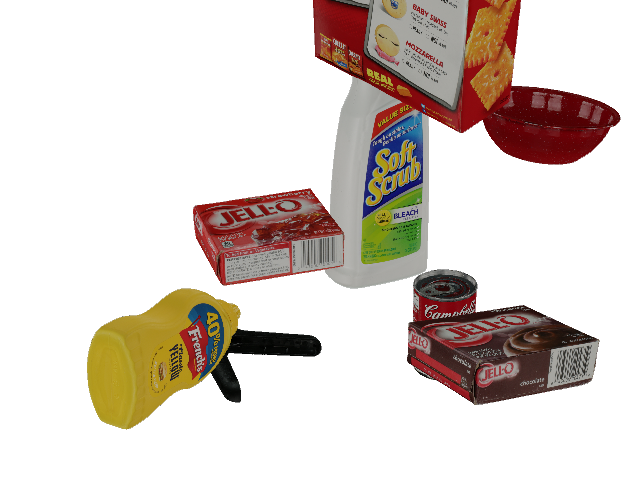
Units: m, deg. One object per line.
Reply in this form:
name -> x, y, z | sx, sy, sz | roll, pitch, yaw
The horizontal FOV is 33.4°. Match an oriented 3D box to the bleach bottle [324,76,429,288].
bleach bottle -> 0.052, -0.086, 1.000 | 0.102, 0.251, 0.068 | -11, 24, -22

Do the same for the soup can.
soup can -> 0.133, 0.091, 1.152 | 0.068, 0.102, 0.068 | -1, 25, 0

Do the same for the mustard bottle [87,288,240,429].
mustard bottle -> -0.137, 0.098, 1.010 | 0.058, 0.096, 0.191 | 10, 21, 28

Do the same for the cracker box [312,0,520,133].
cracker box -> 0.071, -0.211, 0.804 | 0.072, 0.214, 0.164 | -33, 50, -31

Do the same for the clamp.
clamp -> -0.126, 0.127, 1.262 | 0.210, 0.036, 0.164 | 15, 23, 25

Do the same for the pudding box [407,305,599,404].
pudding box -> 0.134, 0.083, 0.796 | 0.113, 0.039, 0.090 | -4, 16, -28

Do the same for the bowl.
bowl -> 0.248, -0.126, 1.194 | 0.162, 0.055, 0.162 | 5, 24, -2

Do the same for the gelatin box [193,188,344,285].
gelatin box -> -0.037, -0.004, 0.732 | 0.089, 0.030, 0.073 | -9, 29, -16
